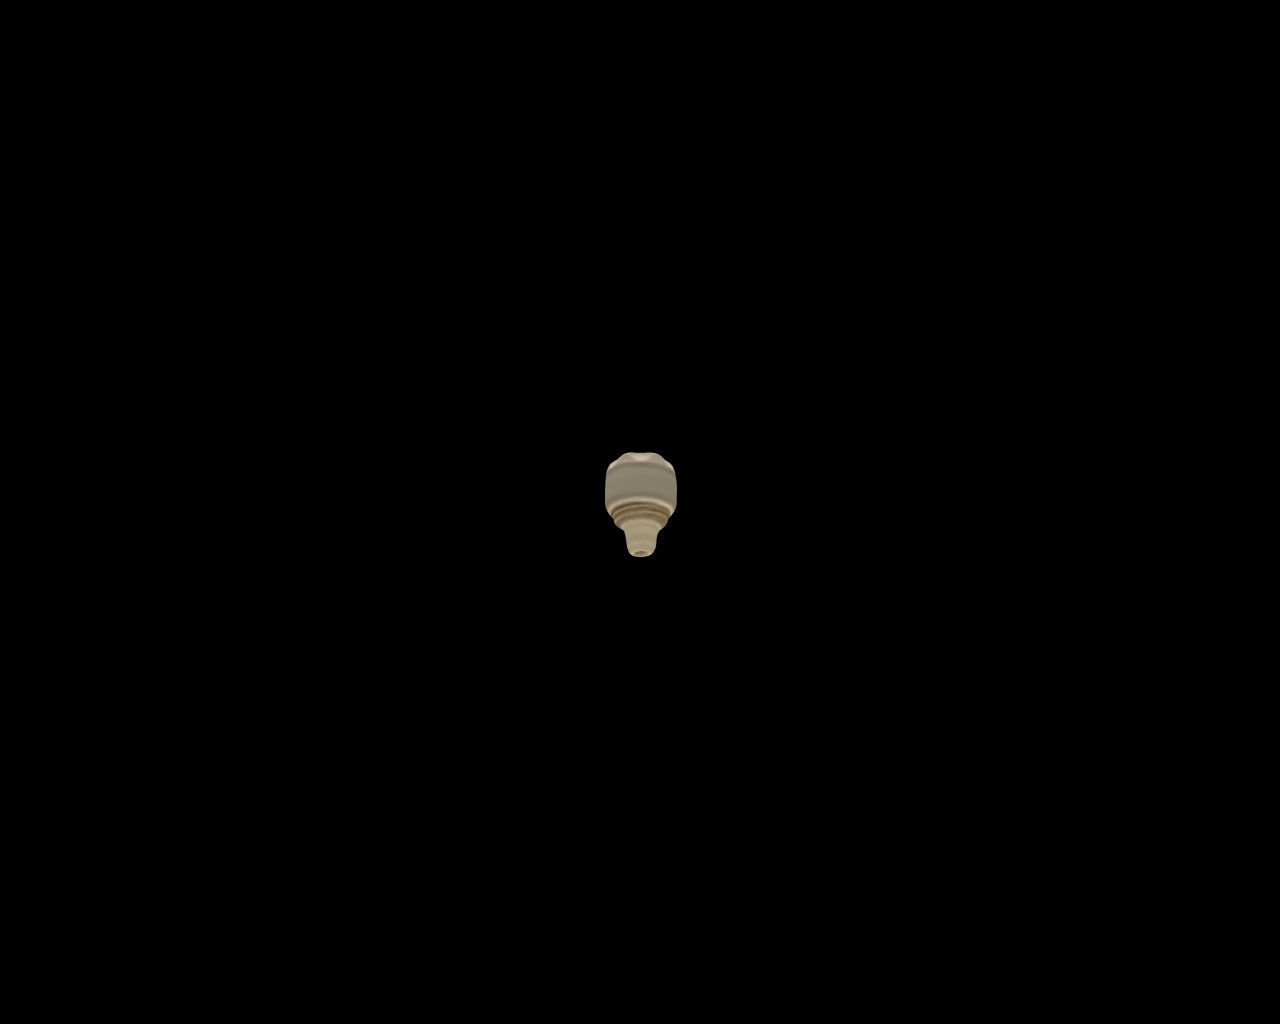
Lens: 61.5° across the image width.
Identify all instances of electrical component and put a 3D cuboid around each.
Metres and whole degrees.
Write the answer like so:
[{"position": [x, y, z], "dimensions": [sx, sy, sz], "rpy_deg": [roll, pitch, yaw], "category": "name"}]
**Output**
[{"position": [0.001, -0.003, 0.650], "dimensions": [0.043, 0.062, 0.043], "rpy_deg": [0, -22, 0], "category": "electrical component"}]
